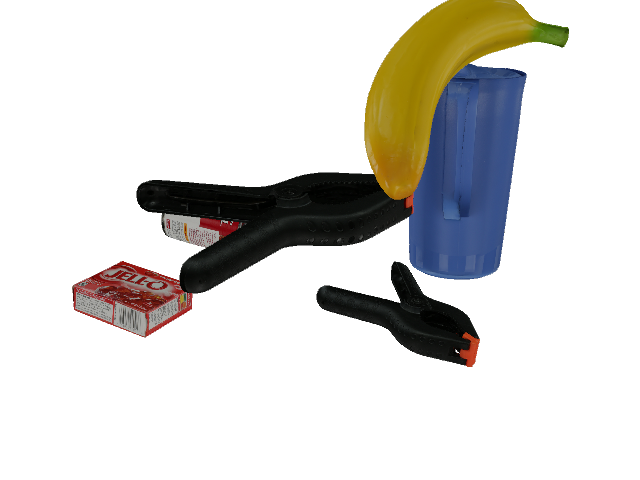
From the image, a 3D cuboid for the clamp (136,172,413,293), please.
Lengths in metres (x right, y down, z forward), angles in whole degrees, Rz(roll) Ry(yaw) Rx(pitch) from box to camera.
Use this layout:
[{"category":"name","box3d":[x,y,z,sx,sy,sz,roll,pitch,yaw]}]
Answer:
[{"category":"clamp","box3d":[-0.032,-0.023,0.804,0.209,0.036,0.165,-13,29,-23]}]

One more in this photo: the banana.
[{"category":"banana","box3d":[0.070,-0.094,0.593,0.070,0.037,0.197,28,50,22]}]

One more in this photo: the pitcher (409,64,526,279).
[{"category":"pitcher","box3d":[0.160,-0.080,1.232,0.149,0.243,0.145,-9,18,-33]}]

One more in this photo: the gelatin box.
[{"category":"gelatin box","box3d":[-0.177,0.053,1.006,0.089,0.030,0.073,18,26,26]}]

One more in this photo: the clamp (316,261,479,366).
[{"category":"clamp","box3d":[0.094,0.070,1.059,0.172,0.039,0.120,27,39,31]}]

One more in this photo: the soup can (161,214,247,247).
[{"category":"soup can","box3d":[-0.126,-0.025,1.251,0.102,0.068,0.068,14,4,18]}]
